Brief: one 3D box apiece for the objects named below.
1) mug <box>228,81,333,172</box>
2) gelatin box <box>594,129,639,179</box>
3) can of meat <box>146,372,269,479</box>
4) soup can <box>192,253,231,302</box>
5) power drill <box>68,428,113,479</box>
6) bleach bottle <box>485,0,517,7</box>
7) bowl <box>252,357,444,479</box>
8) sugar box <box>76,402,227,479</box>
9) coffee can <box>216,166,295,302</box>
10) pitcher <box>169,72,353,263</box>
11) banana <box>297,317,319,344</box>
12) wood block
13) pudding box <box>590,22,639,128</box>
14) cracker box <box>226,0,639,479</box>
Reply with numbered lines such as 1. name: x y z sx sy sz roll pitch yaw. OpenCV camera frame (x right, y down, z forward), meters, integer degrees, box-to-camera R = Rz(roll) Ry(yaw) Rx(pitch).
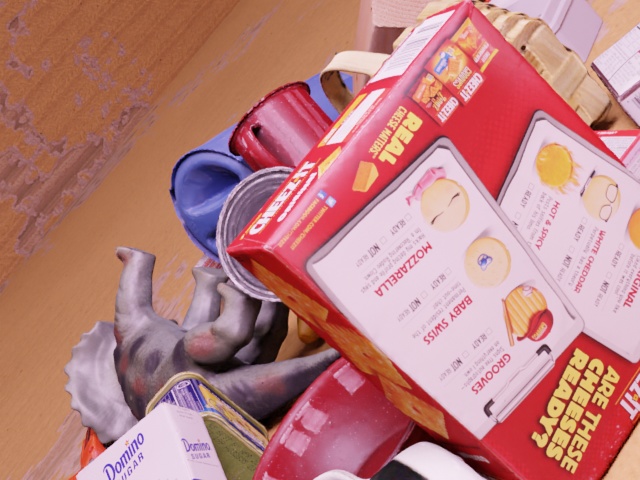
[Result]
1. mug: -0.026 -0.079 0.933 0.093 0.081 0.117 -46 -16 21
2. gelatin box: 0.182 -0.034 0.728 0.089 0.030 0.073 -51 20 -11
3. can of meat: -0.076 0.156 0.799 0.057 0.102 0.084 -48 20 -2
4. soup can: -0.083 0.016 1.159 0.102 0.068 0.069 -52 18 -13
5. power drill: -0.265 0.261 1.080 0.188 0.057 0.184 -48 21 6
6. bleach bottle: 0.212 -0.246 1.049 0.251 0.068 0.102 -41 11 24
7. bowl: 0.028 0.136 0.676 0.162 0.055 0.162 -41 19 17
8. sugar box: -0.091 0.203 0.684 0.093 0.048 0.176 -40 51 18
9. coffee can: -0.006 0.001 0.859 0.103 0.103 0.140 -42 -19 15
10. pitcher: -0.025 -0.081 1.099 0.242 0.149 0.145 -44 -7 -45
11. banana: -0.006 0.035 1.005 0.198 0.037 0.070 -114 47 -73
12. wood block: 0.081 -0.180 0.980 0.206 0.090 0.091 98 172 -70
13. pudding box: 0.257 -0.138 0.764 0.114 0.039 0.090 -39 19 18
14. cracker box: 0.085 0.013 0.551 0.164 0.213 0.072 -52 16 -15
